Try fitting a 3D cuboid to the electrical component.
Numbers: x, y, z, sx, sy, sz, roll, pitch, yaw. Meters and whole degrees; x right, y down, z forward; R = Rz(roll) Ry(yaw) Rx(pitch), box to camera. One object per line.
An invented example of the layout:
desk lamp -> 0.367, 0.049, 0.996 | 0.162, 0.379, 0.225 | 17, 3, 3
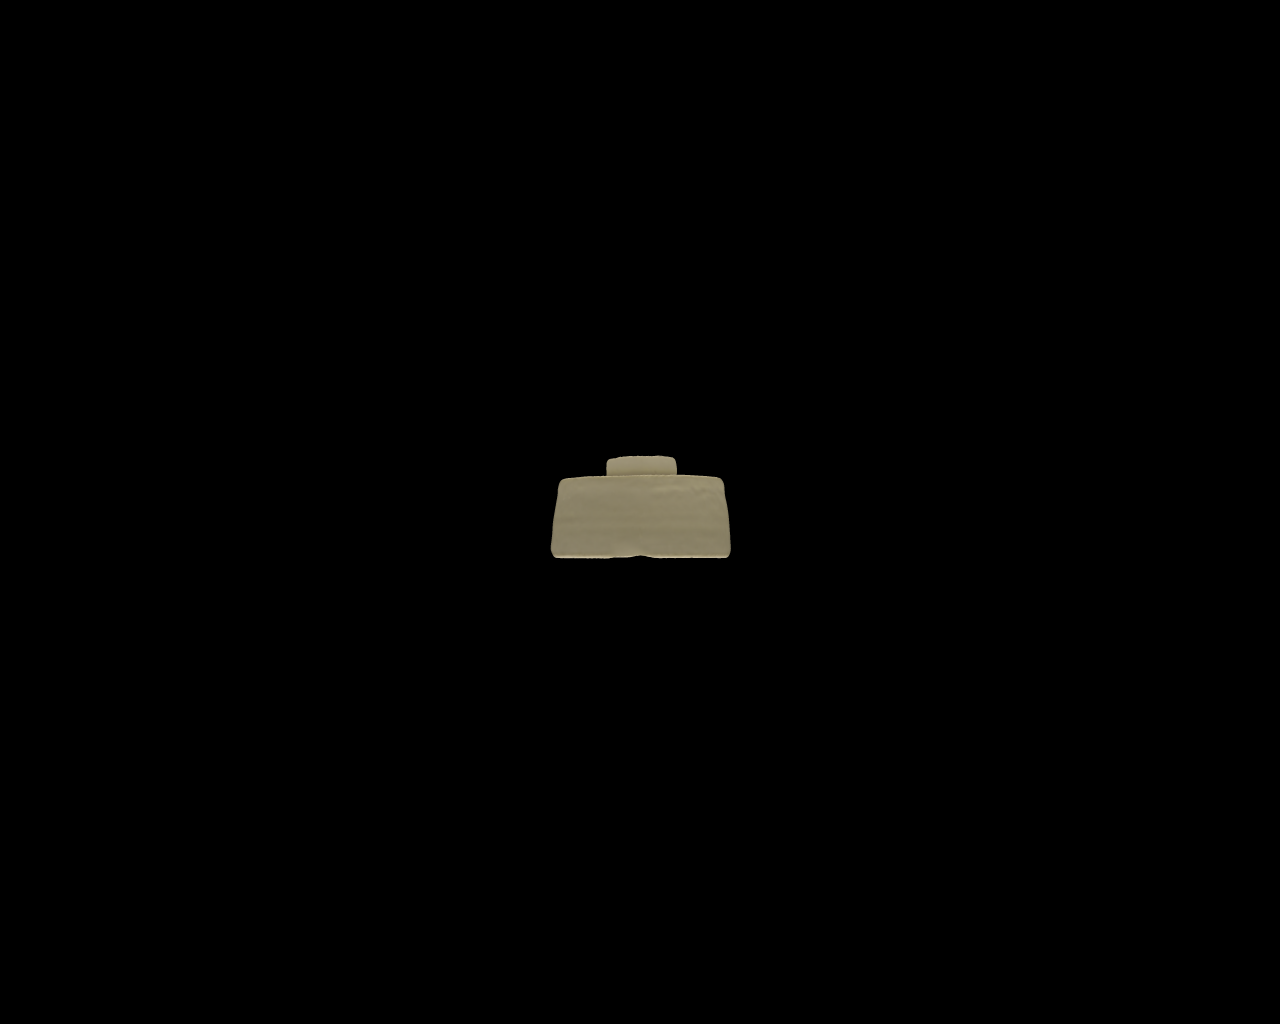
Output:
electrical component -> 0.001, -0.003, 0.650 | 0.108, 0.060, 0.108 | 0, -2, 0
